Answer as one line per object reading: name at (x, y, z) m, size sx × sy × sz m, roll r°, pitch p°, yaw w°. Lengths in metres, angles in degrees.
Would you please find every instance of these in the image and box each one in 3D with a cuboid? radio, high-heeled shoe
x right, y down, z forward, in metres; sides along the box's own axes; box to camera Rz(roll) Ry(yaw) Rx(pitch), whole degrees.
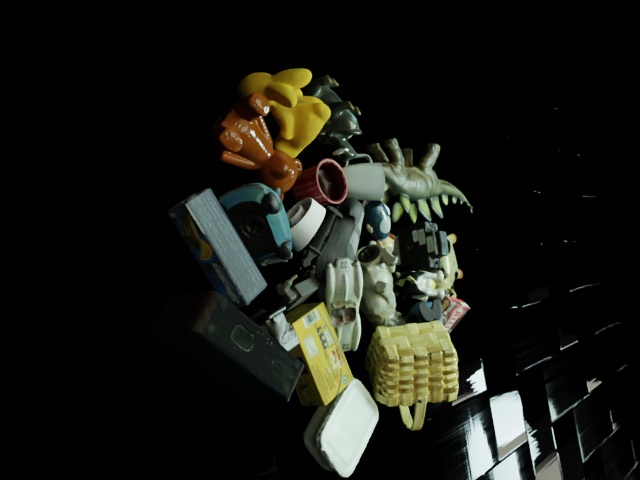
radio at (-0.141, 0.170, 0.842) m, size 0.229 × 0.131 × 0.073 m, roll 44°, pitch 53°, yaw -30°
high-heeled shoe at (0.040, 0.031, 1.144) m, size 0.145 × 0.086 × 0.248 m, roll -25°, pitch 132°, yaw -87°

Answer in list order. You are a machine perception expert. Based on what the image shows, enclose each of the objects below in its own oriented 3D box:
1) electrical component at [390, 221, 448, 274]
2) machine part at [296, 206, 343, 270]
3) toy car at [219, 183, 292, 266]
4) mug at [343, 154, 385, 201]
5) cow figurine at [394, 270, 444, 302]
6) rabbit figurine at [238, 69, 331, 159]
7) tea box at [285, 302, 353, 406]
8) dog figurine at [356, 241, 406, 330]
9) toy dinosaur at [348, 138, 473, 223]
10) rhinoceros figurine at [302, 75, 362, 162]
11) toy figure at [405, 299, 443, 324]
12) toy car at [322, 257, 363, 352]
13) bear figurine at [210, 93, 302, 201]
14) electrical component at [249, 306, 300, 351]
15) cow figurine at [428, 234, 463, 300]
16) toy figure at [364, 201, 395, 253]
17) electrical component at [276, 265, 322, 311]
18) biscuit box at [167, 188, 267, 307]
electrical component at (0.239, 0.019, 1.284) m, size 0.058 × 0.134 × 0.115 m, roll 5°, pitch 78°, yaw -47°
machine part at (-0.002, -0.003, 1.052) m, size 0.039 × 0.084 × 0.139 m, roll 31°, pitch 76°, yaw -1°
toy car at (-0.101, -0.039, 0.966) m, size 0.161 × 0.109 × 0.103 m, roll 65°, pitch 25°, yaw -25°
mug at (0.080, -0.138, 1.181) m, size 0.107 × 0.081 × 0.109 m, roll -4°, pitch 77°, yaw -12°
cow figurine at (0.209, 0.105, 1.237) m, size 0.098 × 0.167 × 0.068 m, roll 5°, pitch 80°, yaw -16°
rabbit figurine at (-0.076, -0.257, 1.030) m, size 0.173 × 0.162 × 0.122 m, roll 33°, pitch 68°, yaw -16°
tea box at (-0.014, 0.213, 1.012) m, size 0.098 × 0.068 × 0.169 m, roll -27°, pitch 101°, yaw -46°
dog figurine at (0.136, 0.118, 1.193) m, size 0.190 × 0.121 × 0.172 m, roll 58°, pitch 44°, yaw -41°
toy dinosaur at (0.244, -0.142, 1.361) m, size 0.471 × 0.105 × 0.198 m, roll 0°, pitch 87°, yaw -37°
rhinoceros figurine at (0.027, -0.260, 1.155) m, size 0.190 × 0.112 × 0.073 m, roll 59°, pitch 15°, yaw 0°
toy figure at (0.234, 0.192, 1.226) m, size 0.082 × 0.180 × 0.089 m, roll 16°, pitch 69°, yaw 5°
toy car at (0.043, 0.129, 1.050) m, size 0.073 × 0.056 × 0.201 m, roll -4°, pitch 111°, yaw -11°
bear figurine at (-0.103, -0.154, 0.977) m, size 0.195 × 0.132 × 0.120 m, roll 44°, pitch 74°, yaw -24°
electrical component at (-0.078, 0.181, 0.949) m, size 0.048 × 0.075 × 0.119 m, roll -30°, pitch 98°, yaw -46°
cow figurine at (0.313, 0.085, 1.384) m, size 0.127 × 0.086 × 0.194 m, roll -4°, pitch 85°, yaw -53°
toy figure at (0.137, -0.013, 1.225) m, size 0.064 × 0.058 × 0.154 m, roll -20°, pitch 116°, yaw -7°
electrical component at (-0.040, 0.091, 1.016) m, size 0.102 × 0.078 × 0.045 m, roll -25°, pitch 75°, yaw -42°
biscuit box at (-0.171, 0.018, 0.903) m, size 0.063 × 0.059 × 0.202 m, roll -44°, pitch 111°, yaw -45°
